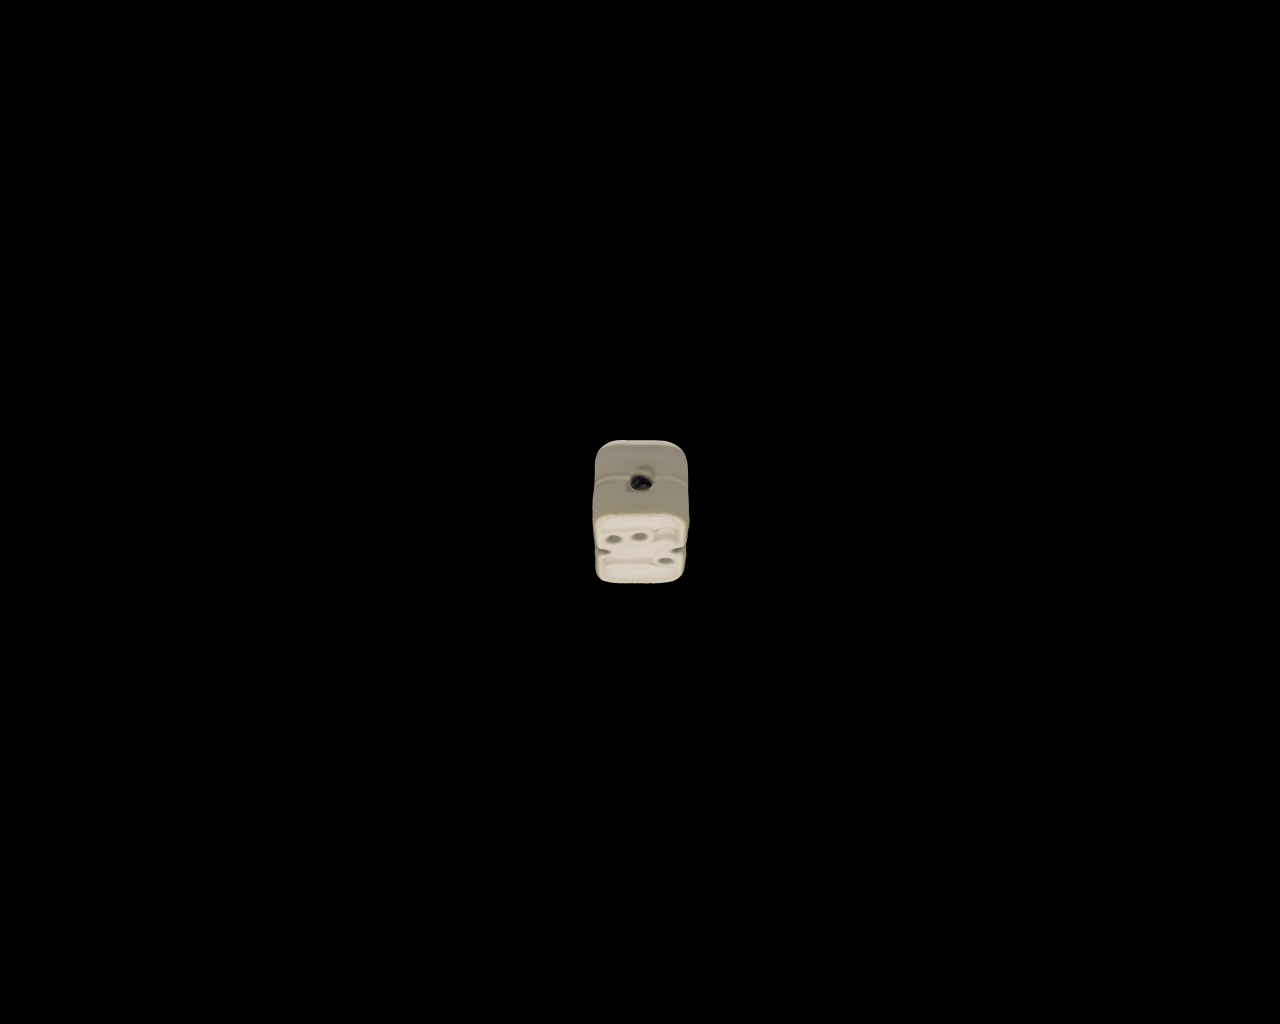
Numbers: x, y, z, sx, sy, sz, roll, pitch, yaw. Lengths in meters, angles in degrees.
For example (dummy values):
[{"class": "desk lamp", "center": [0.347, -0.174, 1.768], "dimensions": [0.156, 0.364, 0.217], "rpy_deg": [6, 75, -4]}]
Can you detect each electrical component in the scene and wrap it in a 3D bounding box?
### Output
[{"class": "electrical component", "center": [0.001, -0.003, 0.650], "dimensions": [0.054, 0.059, 0.095], "rpy_deg": [0, -28, 0]}]
